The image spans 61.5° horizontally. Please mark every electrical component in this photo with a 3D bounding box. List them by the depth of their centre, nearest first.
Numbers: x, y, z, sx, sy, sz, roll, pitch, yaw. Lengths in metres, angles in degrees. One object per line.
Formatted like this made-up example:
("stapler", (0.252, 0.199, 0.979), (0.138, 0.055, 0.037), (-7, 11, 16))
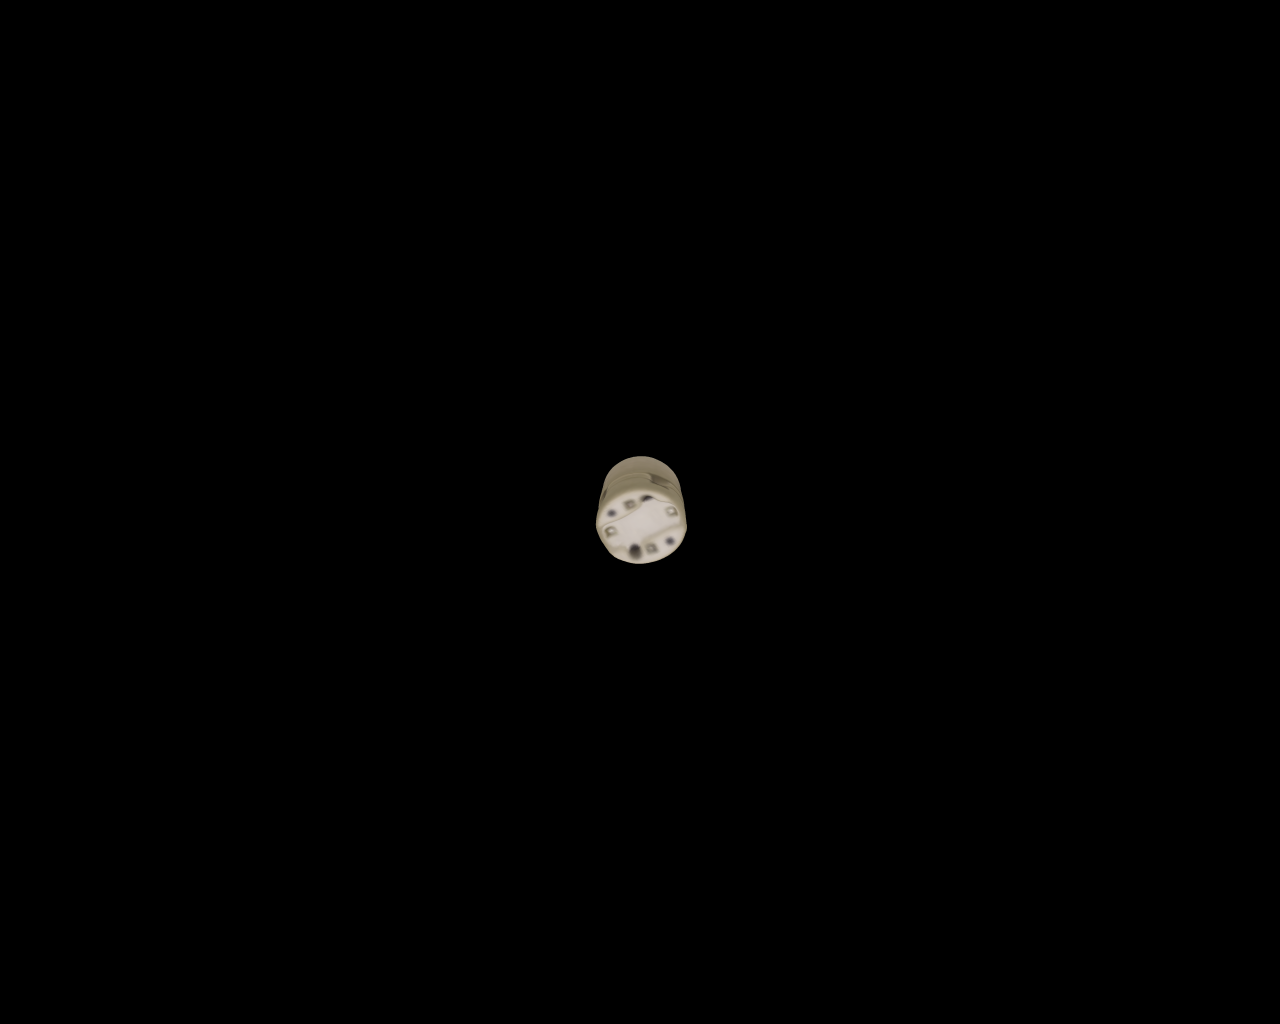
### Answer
("electrical component", (0.001, -0.003, 0.650), (0.055, 0.055, 0.047), (0, 31, 0))
